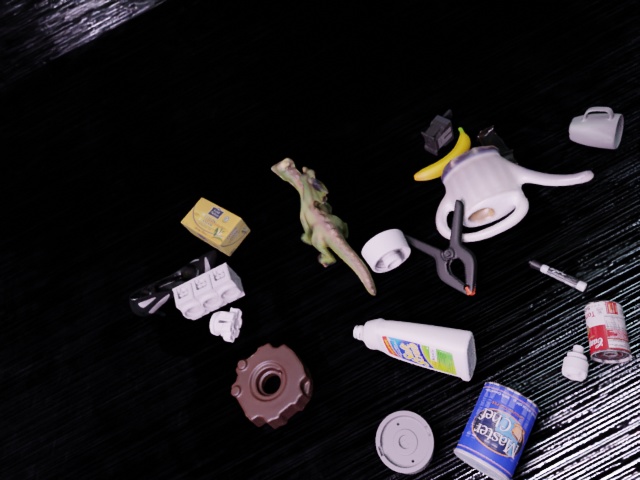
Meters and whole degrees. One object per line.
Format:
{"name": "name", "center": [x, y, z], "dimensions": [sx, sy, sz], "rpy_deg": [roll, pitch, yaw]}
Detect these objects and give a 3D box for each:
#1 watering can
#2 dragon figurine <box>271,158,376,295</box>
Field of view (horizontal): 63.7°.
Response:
{"name": "watering can", "center": [0.419, -0.129, 1.194], "dimensions": [0.345, 0.102, 0.229], "rpy_deg": [-28, 52, 20]}
{"name": "dragon figurine", "center": [0.004, -0.062, 1.238], "dimensions": [0.123, 0.237, 0.417], "rpy_deg": [-35, 51, -10]}
